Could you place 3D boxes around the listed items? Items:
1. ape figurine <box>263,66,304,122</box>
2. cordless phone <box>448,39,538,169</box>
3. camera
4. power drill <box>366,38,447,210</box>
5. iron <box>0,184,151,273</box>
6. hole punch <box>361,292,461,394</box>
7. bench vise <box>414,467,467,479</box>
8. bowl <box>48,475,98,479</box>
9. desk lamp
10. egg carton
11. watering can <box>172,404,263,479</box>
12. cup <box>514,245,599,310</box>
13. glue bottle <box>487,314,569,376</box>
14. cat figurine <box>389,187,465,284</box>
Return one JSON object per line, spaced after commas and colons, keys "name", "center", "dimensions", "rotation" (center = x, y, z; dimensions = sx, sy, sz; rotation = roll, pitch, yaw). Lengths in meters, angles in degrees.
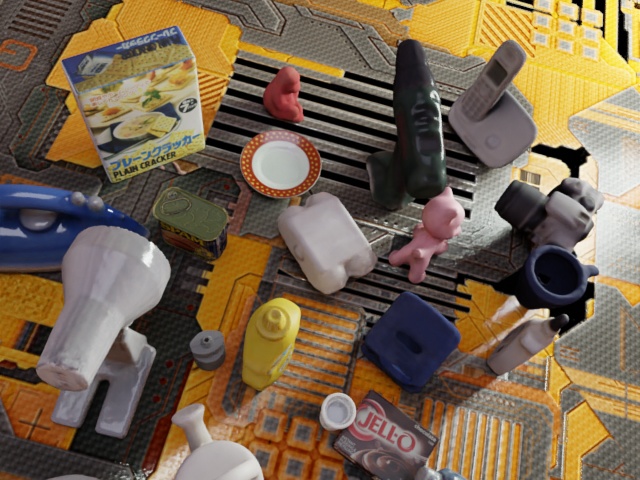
{"name": "ape figurine", "center": [-0.055, -0.247, 0.946], "dimensions": [0.076, 0.092, 0.078], "rotation": [20, 64, 2]}
{"name": "cordless phone", "center": [0.299, -0.219, 0.931], "dimensions": [0.094, 0.185, 0.147], "rotation": [-32, 73, -20]}
{"name": "camera", "center": [0.360, -0.051, 0.908], "dimensions": [0.136, 0.101, 0.143], "rotation": [36, 65, 9]}
{"name": "power drill", "center": [0.128, -0.149, 0.861], "dimensions": [0.076, 0.208, 0.229], "rotation": [-4, 66, -9]}
{"name": "iron", "center": [-0.371, -0.035, 0.774], "dimensions": [0.258, 0.141, 0.118], "rotation": [-1, 65, -9]}
{"name": "hole punch", "center": [0.124, 0.143, 0.789], "dimensions": [0.108, 0.091, 0.101], "rotation": [39, 66, 11]}
{"name": "bench vise", "center": [0.210, 0.328, 0.643], "dimensions": [0.207, 0.220, 0.121], "rotation": [11, 64, -2]}
{"name": "bowl", "center": [-0.281, 0.354, 0.641], "dimensions": [0.167, 0.075, 0.167], "rotation": [3, 65, -7]}
{"name": "desk lamp", "center": [-0.256, 0.113, 0.681], "dimensions": [0.118, 0.213, 0.203], "rotation": [13, 64, -2]}
{"name": "egg carton", "center": [0.008, 0.003, 0.850], "dimensions": [0.107, 0.069, 0.150], "rotation": [-28, 72, -19]}
{"name": "watering can", "center": [-0.117, 0.271, 0.637], "dimensions": [0.172, 0.194, 0.101], "rotation": [40, 66, 11]}
{"name": "cup", "center": [0.344, 0.064, 0.855], "dimensions": [0.118, 0.095, 0.091], "rotation": [-7, 66, -11]}
{"name": "glue bottle", "center": [0.286, 0.133, 0.771], "dimensions": [0.037, 0.173, 0.078], "rotation": [44, 67, 13]}
{"name": "cat figurine", "center": [0.168, -0.012, 0.853], "dimensions": [0.067, 0.118, 0.128], "rotation": [36, 66, 10]}
